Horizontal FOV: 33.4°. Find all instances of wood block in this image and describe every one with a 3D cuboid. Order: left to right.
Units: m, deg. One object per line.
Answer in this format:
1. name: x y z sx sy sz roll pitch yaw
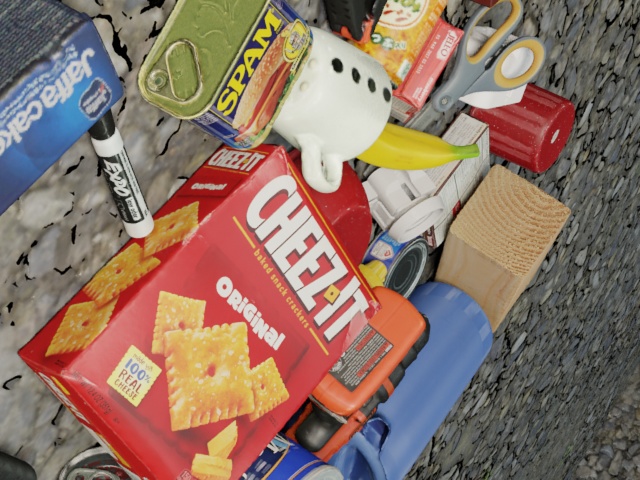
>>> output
1. wood block: 0.185 0.014 1.131 0.090 0.090 0.206 -53 168 -15

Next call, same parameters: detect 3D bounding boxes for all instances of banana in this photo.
1. banana: 0.050 -0.089 0.874 0.070 0.037 0.197 -28 156 34

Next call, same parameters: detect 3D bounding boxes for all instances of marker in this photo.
1. marker: -0.125 -0.045 0.655 0.020 0.020 0.121 -47 151 -25

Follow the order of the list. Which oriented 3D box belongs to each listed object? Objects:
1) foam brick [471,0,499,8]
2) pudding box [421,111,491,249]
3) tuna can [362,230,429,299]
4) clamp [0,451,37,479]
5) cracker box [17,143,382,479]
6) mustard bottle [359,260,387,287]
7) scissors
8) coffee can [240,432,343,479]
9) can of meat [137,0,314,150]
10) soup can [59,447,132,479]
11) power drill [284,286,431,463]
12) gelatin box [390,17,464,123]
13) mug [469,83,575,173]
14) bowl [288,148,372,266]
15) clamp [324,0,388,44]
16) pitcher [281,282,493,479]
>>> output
1. foam brick: 0.145 -0.244 0.901 0.078 0.051 0.053 -45 151 -29
2. pudding box: 0.128 -0.059 1.070 0.113 0.039 0.090 -53 153 -20
3. tuna can: 0.072 0.028 1.061 0.086 0.034 0.086 -41 148 -34
4. clamp: -0.234 0.140 0.623 0.120 0.039 0.171 -51 149 -31
5. cracker box: -0.071 0.061 0.732 0.213 0.072 0.164 -48 125 -23
6. mustard bottle: -0.002 0.082 0.950 0.191 0.058 0.096 -45 167 -31
7. scissors: 0.127 -0.123 0.951 0.096 0.016 0.202 25 105 -28
8. coffee can: -0.067 0.190 0.851 0.102 0.140 0.103 -41 148 -34
9. can of meat: -0.055 -0.114 0.670 0.102 0.057 0.083 -61 156 0
10. soup can: -0.159 0.213 0.795 0.068 0.069 0.102 -35 144 -42
11. power drill: 0.039 0.107 0.894 0.184 0.057 0.188 -48 166 -19
12. gelatin box: 0.083 -0.138 0.878 0.073 0.030 0.089 -60 -177 -3
13. mug: 0.216 -0.123 1.112 0.117 0.082 0.093 -21 134 -52
14. bowl: -0.006 0.001 0.872 0.161 0.055 0.162 -41 148 -33
15. clamp: 0.033 -0.232 0.726 0.164 0.036 0.210 -30 141 -52
16. pitcher: 0.070 0.155 1.099 0.242 0.149 0.145 -43 134 -38
